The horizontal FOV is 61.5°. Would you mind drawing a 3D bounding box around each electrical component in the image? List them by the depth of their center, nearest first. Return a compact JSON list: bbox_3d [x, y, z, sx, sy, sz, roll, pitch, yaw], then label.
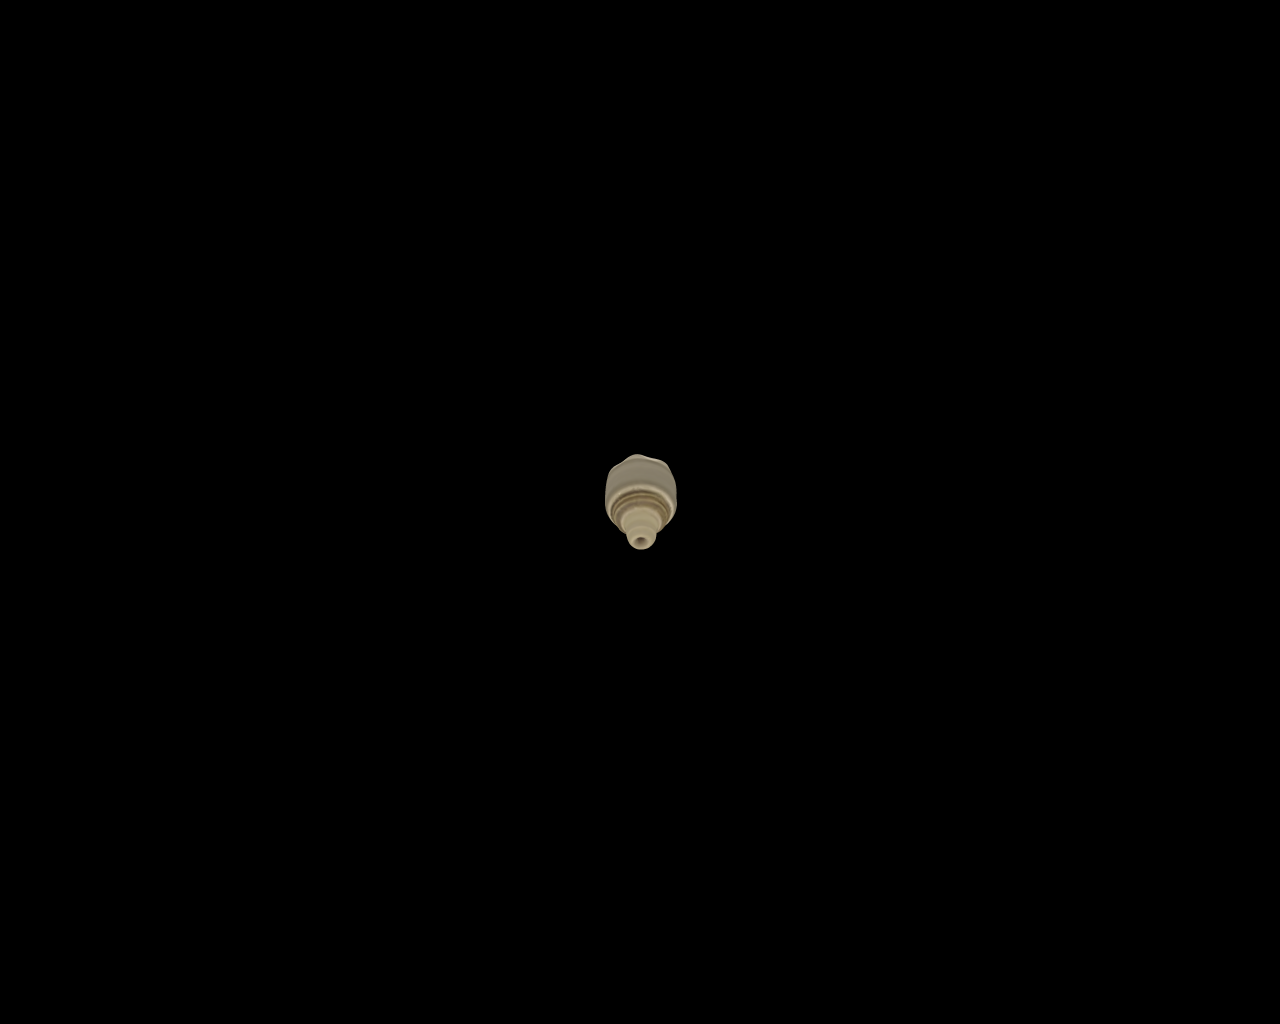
[{"bbox_3d":[0.001,-0.003,0.650,0.043,0.043,0.062,0,43,0],"label":"electrical component"}]
